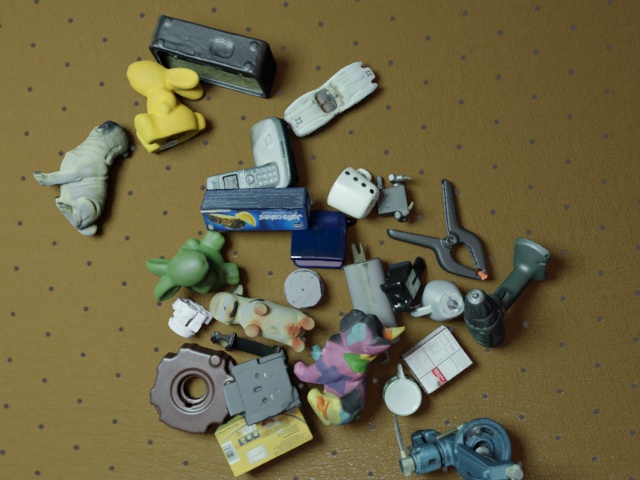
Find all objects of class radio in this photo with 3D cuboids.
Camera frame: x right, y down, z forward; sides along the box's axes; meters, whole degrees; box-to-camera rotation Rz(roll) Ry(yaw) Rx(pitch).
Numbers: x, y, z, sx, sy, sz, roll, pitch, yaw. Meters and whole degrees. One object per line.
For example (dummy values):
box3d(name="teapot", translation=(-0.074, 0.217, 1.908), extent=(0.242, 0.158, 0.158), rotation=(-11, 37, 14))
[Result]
box3d(name="radio", translation=(-0.206, -0.355, 1.049), extent=(0.230, 0.131, 0.073), rotation=(14, 86, 1))

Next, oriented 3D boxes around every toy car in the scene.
box3d(name="toy car", translation=(0.023, -0.282, 1.081), extent=(0.202, 0.056, 0.073), rotation=(-34, 88, 0))

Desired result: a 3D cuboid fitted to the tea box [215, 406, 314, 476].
box3d(name="tea box", translation=(-0.107, 0.372, 1.052), extent=(0.170, 0.068, 0.098), rotation=(-25, 88, -2))

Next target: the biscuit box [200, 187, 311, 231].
box3d(name="biscuit box", translation=(-0.121, -0.058, 1.030), extent=(0.203, 0.059, 0.063), rotation=(-1, 49, 5))

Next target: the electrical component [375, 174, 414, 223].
box3d(name="electrical component", translation=(0.148, -0.084, 1.067), extent=(0.078, 0.045, 0.102), rotation=(-4, 76, 14))

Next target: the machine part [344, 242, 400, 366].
box3d(name="machine part", translation=(0.103, 0.123, 1.056), extent=(0.079, 0.079, 0.243), rotation=(-15, 88, 0))

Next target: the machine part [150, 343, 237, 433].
box3d(name="machine part", translation=(-0.248, 0.293, 1.063), extent=(0.179, 0.056, 0.179), rotation=(0, 88, 1))

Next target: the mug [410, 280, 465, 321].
box3d(name="mug", translation=(0.230, 0.121, 1.039), extent=(0.110, 0.107, 0.080), rotation=(-14, 86, -2))

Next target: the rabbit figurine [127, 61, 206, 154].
box3d(name="rabbit figurine", translation=(-0.308, -0.278, 1.053), extent=(0.162, 0.122, 0.173), rotation=(-28, 87, -6))

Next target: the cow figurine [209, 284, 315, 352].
box3d(name="cow figurine", translation=(-0.119, 0.146, 1.046), extent=(0.195, 0.127, 0.085), rotation=(18, 89, -13))

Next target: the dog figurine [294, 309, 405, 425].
box3d(name="dog figurine", translation=(0.068, 0.230, 0.986), extent=(0.219, 0.108, 0.191), rotation=(-31, 86, 35))

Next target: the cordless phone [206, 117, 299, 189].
box3d(name="cordless phone", translation=(-0.141, -0.155, 1.068), extent=(0.184, 0.088, 0.146), rotation=(-11, 88, 4))

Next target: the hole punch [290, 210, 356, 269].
box3d(name="hole punch", translation=(-0.002, -0.003, 1.057), extent=(0.142, 0.092, 0.115), rotation=(1, 84, 5))

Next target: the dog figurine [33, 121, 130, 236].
box3d(name="dog figurine", translation=(-0.439, -0.124, 1.068), extent=(0.190, 0.121, 0.172), rotation=(-36, 122, -18))

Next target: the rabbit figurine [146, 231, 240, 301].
box3d(name="rabbit figurine", translation=(-0.245, 0.046, 1.014), extent=(0.159, 0.170, 0.121), rotation=(-16, 87, -1))

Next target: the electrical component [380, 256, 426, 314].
box3d(name="electrical component", translation=(0.167, 0.079, 1.053), extent=(0.048, 0.119, 0.074), rotation=(-15, 118, 34))

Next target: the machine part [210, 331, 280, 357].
box3d(name="machine part", translation=(-0.148, 0.208, 1.061), extent=(0.139, 0.084, 0.039), rotation=(18, 63, -7))

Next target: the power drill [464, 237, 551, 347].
box3d(name="power drill", translation=(0.345, 0.095, 0.998), extent=(0.086, 0.231, 0.207), rotation=(25, 66, 32))

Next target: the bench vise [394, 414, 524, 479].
box3d(name="bench vise", translation=(0.266, 0.391, 0.973), extent=(0.224, 0.240, 0.128), rotation=(2, 85, -15))

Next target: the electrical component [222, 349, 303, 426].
box3d(name="electrical component", translation=(-0.110, 0.278, 1.001), extent=(0.134, 0.058, 0.115), rotation=(-21, 73, -3))
